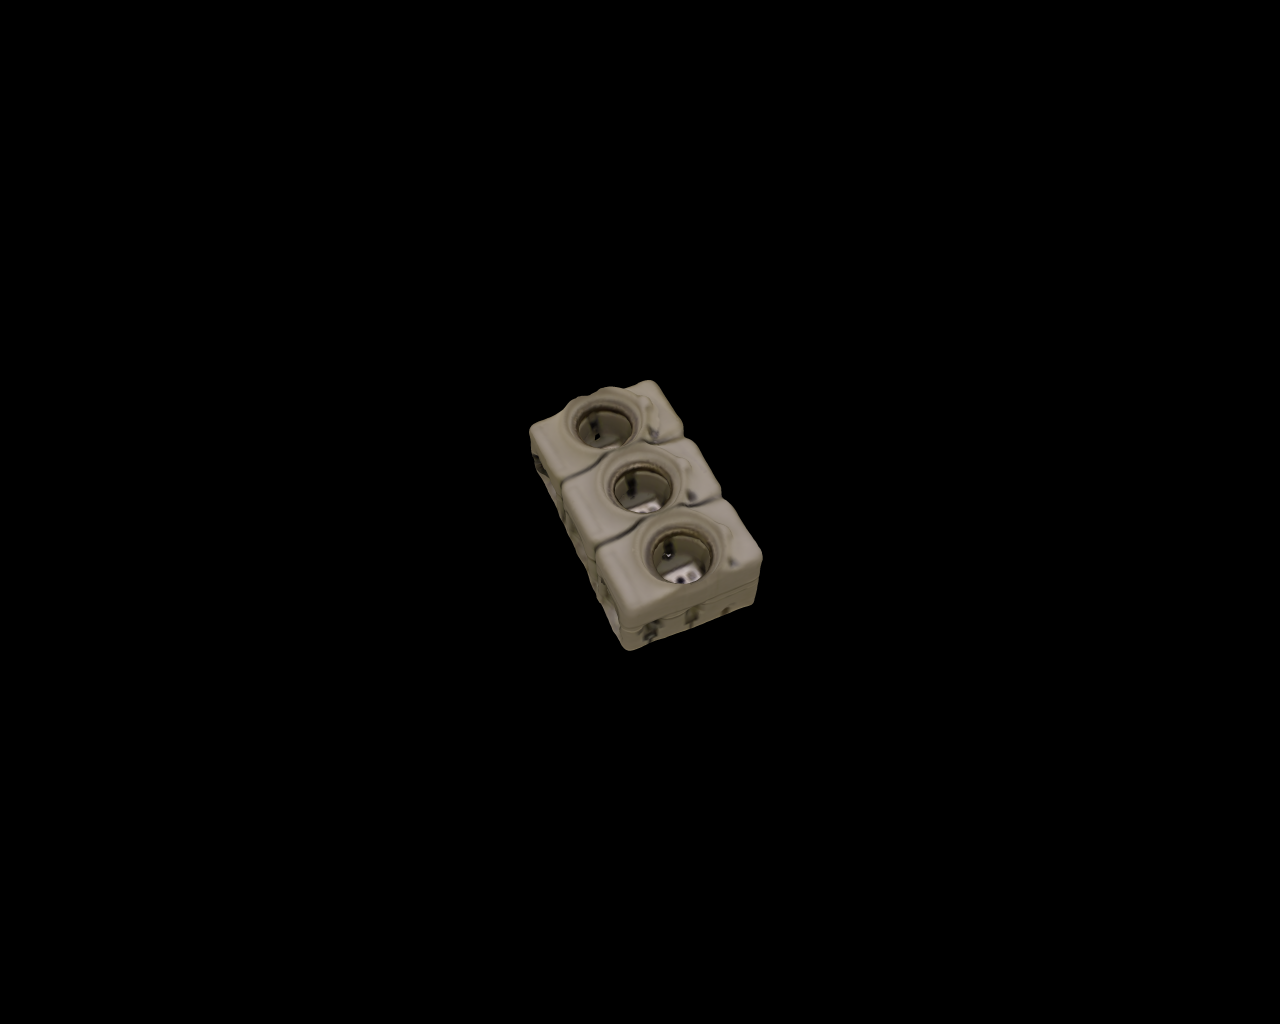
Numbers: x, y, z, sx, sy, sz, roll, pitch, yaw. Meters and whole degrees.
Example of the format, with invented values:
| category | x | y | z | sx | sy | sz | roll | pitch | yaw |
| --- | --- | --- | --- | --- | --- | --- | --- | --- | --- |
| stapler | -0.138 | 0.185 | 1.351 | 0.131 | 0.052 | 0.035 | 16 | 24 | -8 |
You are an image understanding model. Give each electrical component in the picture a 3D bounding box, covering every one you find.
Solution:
| category | x | y | z | sx | sy | sz | roll | pitch | yaw |
| --- | --- | --- | --- | --- | --- | --- | --- | --- | --- |
| electrical component | 0.001 | -0.003 | 0.650 | 0.089 | 0.150 | 0.061 | -21 | -32 | -14 |
